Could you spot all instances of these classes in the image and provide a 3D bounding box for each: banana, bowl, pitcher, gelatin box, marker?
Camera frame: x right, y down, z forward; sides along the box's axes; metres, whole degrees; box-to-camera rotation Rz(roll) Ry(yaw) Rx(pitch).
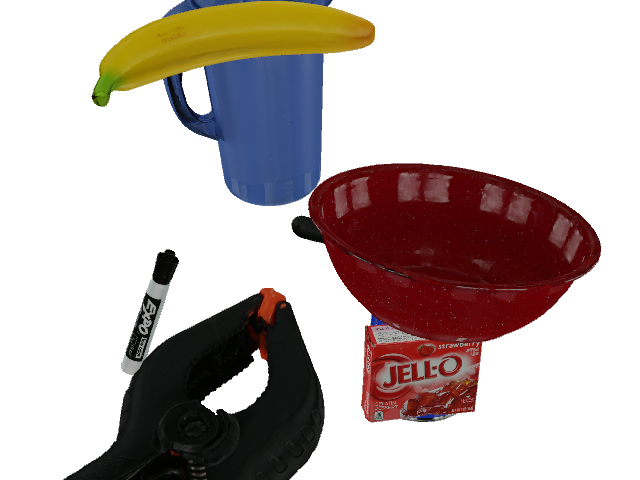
[{"bbox_3d":[-0.063,-0.128,0.705,0.197,0.070,0.037,-18,-36,-19],"label":"banana"},{"bbox_3d":[0.070,0.011,0.598,0.162,0.055,0.162,6,25,-3],"label":"bowl"},{"bbox_3d":[-0.068,-0.157,1.111,0.149,0.243,0.144,14,42,19],"label":"pitcher"},{"bbox_3d":[0.078,0.100,0.827,0.089,0.073,0.030,-4,29,-10],"label":"gelatin box"},{"bbox_3d":[-0.146,0.062,0.915,0.020,0.121,0.020,18,22,-8],"label":"marker"}]

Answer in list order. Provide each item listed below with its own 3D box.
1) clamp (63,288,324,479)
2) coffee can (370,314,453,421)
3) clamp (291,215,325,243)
[{"bbox_3d":[-0.039,0.087,0.395,0.120,0.039,0.171,24,49,17],"label":"clamp"},{"bbox_3d":[0.098,0.090,1.041,0.103,0.140,0.103,4,24,-2],"label":"coffee can"},{"bbox_3d":[0.080,0.006,1.240,0.164,0.036,0.210,-24,53,-40],"label":"clamp"}]
